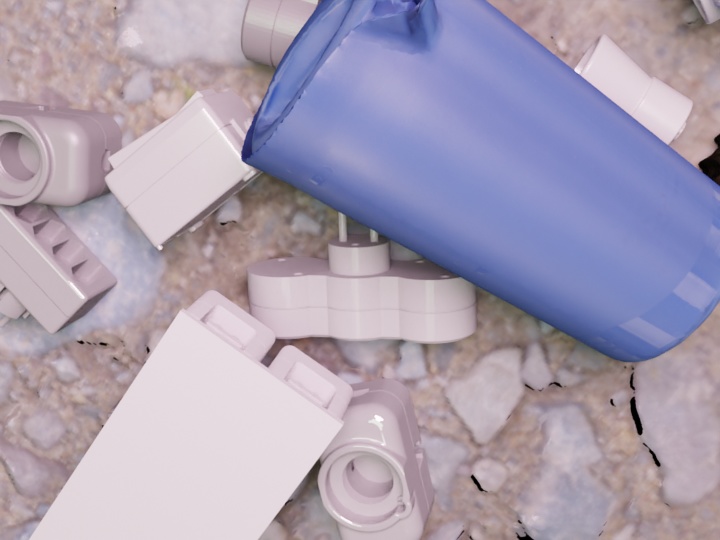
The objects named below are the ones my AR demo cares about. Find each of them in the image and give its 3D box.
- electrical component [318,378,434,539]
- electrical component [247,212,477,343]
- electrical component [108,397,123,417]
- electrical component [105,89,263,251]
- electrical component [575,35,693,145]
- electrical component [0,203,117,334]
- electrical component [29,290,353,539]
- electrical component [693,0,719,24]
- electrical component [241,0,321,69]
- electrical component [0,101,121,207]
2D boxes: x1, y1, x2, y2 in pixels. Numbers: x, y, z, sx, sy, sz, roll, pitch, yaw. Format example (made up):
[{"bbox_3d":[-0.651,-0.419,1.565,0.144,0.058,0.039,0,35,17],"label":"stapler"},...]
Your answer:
[{"bbox_3d":[0.008,0.123,0.665,0.054,0.059,0.095,-11,101,15],"label":"electrical component"},{"bbox_3d":[0.000,0.000,0.640,0.138,0.052,0.073,1,104,12],"label":"electrical component"},{"bbox_3d":[-0.100,0.098,0.687,0.096,0.061,0.061,-14,101,9],"label":"electrical component"},{"bbox_3d":[-0.095,-0.068,0.640,0.096,0.061,0.061,-36,93,18],"label":"electrical component"},{"bbox_3d":[0.148,-0.093,0.590,0.065,0.044,0.044,32,108,-1],"label":"electrical component"},{"bbox_3d":[-0.217,0.006,0.694,0.076,0.047,0.083,-42,92,19],"label":"electrical component"},{"bbox_3d":[-0.099,0.117,0.623,0.105,0.060,0.186,35,107,-1],"label":"electrical component"},{"bbox_3d":[0.189,-0.161,0.534,0.059,0.095,0.053,-27,96,18],"label":"electrical component"},{"bbox_3d":[-0.014,-0.175,0.600,0.074,0.052,0.138,18,108,8],"label":"electrical component"},{"bbox_3d":[-0.204,-0.072,0.666,0.095,0.059,0.053,8,105,11],"label":"electrical component"}]
